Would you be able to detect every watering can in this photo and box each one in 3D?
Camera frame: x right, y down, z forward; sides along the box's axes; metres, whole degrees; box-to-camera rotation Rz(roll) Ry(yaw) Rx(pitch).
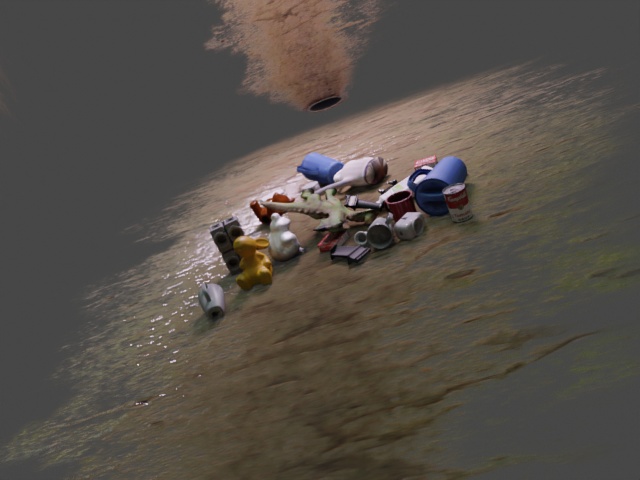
[{"bbox_3d":[0.141,-0.261,2.143,0.224,0.102,0.354,1,32,42],"label":"watering can"}]

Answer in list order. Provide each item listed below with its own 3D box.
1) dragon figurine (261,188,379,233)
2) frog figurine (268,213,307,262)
[{"bbox_3d":[0.005,-0.091,1.801,0.411,0.120,0.247,-4,23,-9],"label":"dragon figurine"},{"bbox_3d":[-0.135,-0.009,1.778,0.124,0.157,0.138,-34,25,-22],"label":"frog figurine"}]
